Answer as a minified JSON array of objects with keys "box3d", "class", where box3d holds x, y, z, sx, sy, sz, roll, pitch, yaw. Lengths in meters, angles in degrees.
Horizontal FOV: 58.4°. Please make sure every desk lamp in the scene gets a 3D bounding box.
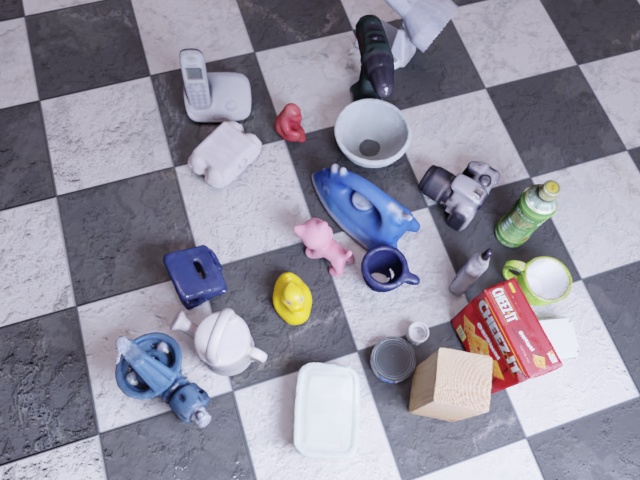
[{"box3d":[0.191,-0.487,1.289,0.203,0.213,0.118,33,71,10],"class":"desk lamp"}]

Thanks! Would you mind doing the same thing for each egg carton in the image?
[{"box3d":[-0.201,-0.183,1.226,0.107,0.069,0.150,37,71,11],"class":"egg carton"}]

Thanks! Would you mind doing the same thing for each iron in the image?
[{"box3d":[0.083,-0.086,1.165,0.258,0.141,0.119,38,71,11],"class":"iron"}]

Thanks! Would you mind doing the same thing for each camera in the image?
[{"box3d":[0.290,-0.116,1.210,0.136,0.101,0.143,34,71,10],"class":"camera"}]

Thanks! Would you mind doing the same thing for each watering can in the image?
[{"box3d":[-0.180,0.178,1.018,0.173,0.194,0.101,0,68,-3],"class":"watering can"}]

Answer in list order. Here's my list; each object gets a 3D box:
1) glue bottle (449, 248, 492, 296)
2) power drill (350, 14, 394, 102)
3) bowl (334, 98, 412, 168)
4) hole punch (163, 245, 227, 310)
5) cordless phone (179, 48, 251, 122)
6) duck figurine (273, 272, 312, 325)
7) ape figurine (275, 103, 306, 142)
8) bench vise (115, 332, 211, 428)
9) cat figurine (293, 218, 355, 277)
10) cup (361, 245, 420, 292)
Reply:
[{"box3d":[0.299,0.053,1.105,0.037,0.173,0.078,37,71,11],"class":"glue bottle"},{"box3d":[0.114,-0.355,1.236,0.075,0.208,0.229,-5,69,-5],"class":"power drill"},{"box3d":[0.111,-0.221,1.255,0.167,0.075,0.167,1,69,-3],"class":"bowl"},{"box3d":[-0.241,0.065,1.115,0.101,0.091,0.108,-26,72,-12],"class":"hole punch"},{"box3d":[-0.224,-0.335,1.222,0.147,0.185,0.094,-6,69,-5],"class":"cordless phone"},{"box3d":[-0.054,0.107,1.111,0.077,0.086,0.104,-14,70,-8],"class":"duck figurine"},{"box3d":[-0.062,-0.264,1.253,0.076,0.092,0.078,20,69,5],"class":"ape figurine"},{"box3d":[-0.265,0.227,0.981,0.207,0.220,0.121,23,69,6],"class":"bench vise"},{"box3d":[0.010,0.004,1.138,0.127,0.118,0.067,34,71,10],"class":"cat figurine"},{"box3d":[0.135,0.071,1.131,0.117,0.095,0.092,20,69,5],"class":"cup"}]
